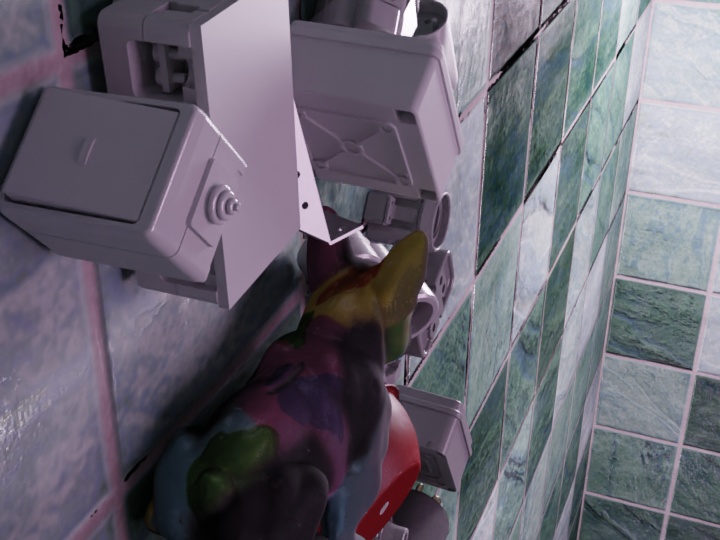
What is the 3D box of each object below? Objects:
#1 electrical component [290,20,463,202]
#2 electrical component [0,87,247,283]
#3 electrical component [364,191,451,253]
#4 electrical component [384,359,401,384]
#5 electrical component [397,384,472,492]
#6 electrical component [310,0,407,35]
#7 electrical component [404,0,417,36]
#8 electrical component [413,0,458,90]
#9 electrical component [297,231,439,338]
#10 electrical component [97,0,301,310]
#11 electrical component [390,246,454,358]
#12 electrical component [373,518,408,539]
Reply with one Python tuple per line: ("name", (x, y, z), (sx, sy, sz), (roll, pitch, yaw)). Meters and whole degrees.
("electrical component", (0.004, -0.101, 0.698), (0.108, 0.109, 0.056), (66, 41, -60))
("electrical component", (-0.097, -0.038, 0.461), (0.061, 0.096, 0.061), (52, 51, -62))
("electrical component", (0.043, -0.046, 0.924), (0.078, 0.057, 0.058), (11, 90, -71))
("electrical component", (0.000, 0.079, 0.872), (0.057, 0.058, 0.078), (-52, 148, -58))
("electrical component", (0.067, 0.170, 1.085), (0.113, 0.078, 0.057), (71, 38, -56))
("electrical component", (0.000, -0.171, 0.711), (0.078, 0.058, 0.057), (-20, -124, 60))
("electrical component", (0.014, -0.179, 0.789), (0.081, 0.042, 0.063), (82, 23, -46))
("electrical component", (0.051, -0.170, 0.896), (0.077, 0.043, 0.079), (72, 35, -55))
("electrical component", (0.000, 0.000, 0.818), (0.052, 0.073, 0.138), (-43, 143, 11))
("electrical component", (-0.080, -0.070, 0.547), (0.089, 0.062, 0.150), (-54, 149, -51))
("electrical component", (0.041, 0.025, 0.953), (0.053, 0.059, 0.095), (75, 32, -52))
("electrical component", (0.013, 0.239, 0.992), (0.048, 0.062, 0.048), (11, 90, -71))
